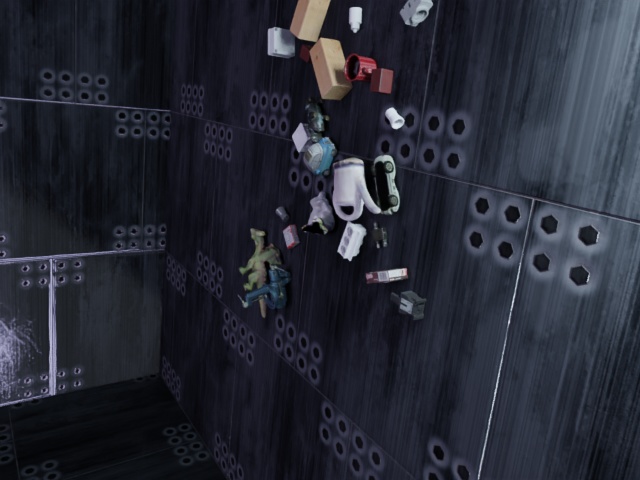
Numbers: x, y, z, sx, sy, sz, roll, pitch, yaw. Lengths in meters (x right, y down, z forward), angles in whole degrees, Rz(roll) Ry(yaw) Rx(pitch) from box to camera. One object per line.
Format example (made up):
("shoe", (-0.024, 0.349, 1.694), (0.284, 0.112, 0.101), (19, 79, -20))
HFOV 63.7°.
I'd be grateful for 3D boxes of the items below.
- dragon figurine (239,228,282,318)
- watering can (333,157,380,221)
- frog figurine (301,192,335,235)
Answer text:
("dragon figurine", (-0.260, 0.131, 2.416), (0.238, 0.122, 0.417), (-45, 57, 37))
("watering can", (0.123, -0.181, 1.807), (0.347, 0.104, 0.224), (-179, 87, -68))
("frog figurine", (0.006, -0.102, 2.032), (0.134, 0.122, 0.163), (124, 167, -52))
